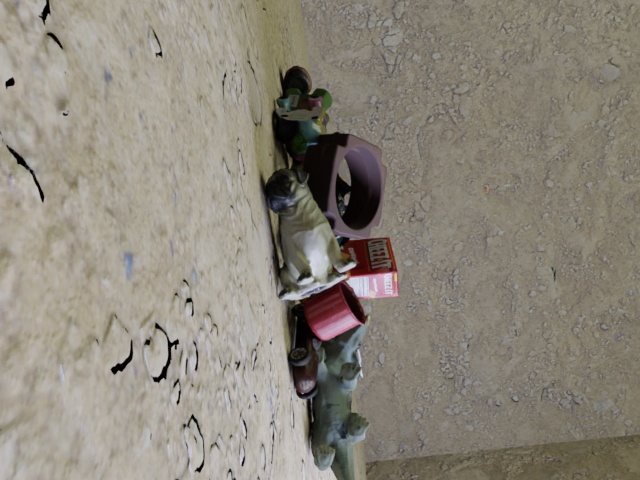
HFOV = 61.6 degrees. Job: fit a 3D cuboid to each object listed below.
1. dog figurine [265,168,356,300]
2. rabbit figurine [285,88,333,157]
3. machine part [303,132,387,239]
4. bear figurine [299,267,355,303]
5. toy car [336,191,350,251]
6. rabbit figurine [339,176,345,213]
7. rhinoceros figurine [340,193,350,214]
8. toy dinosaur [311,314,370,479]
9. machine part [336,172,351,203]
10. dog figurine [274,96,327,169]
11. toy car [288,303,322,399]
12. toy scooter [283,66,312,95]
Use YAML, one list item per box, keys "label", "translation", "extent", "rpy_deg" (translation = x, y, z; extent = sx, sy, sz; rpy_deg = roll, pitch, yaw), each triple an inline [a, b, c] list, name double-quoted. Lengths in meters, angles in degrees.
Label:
- label: "dog figurine"
  translation: [-0.039, -0.008, 0.896]
  extent: [0.172, 0.121, 0.190]
  rpy_deg: [-46, -117, 52]
- label: "rabbit figurine"
  translation: [-0.022, -0.276, 1.356]
  extent: [0.170, 0.121, 0.159]
  rpy_deg: [69, 21, -62]
- label: "machine part"
  translation: [0.049, -0.108, 1.110]
  extent: [0.201, 0.087, 0.201]
  rpy_deg: [10, 86, -53]
- label: "bear figurine"
  translation: [-0.003, 0.031, 1.027]
  extent: [0.120, 0.132, 0.195]
  rpy_deg: [-100, -175, -56]
- label: "toy car"
  translation: [-0.006, -0.042, 1.210]
  extent: [0.109, 0.103, 0.161]
  rpy_deg: [-22, 95, -40]
- label: "rabbit figurine"
  translation: [0.021, -0.114, 1.626]
  extent: [0.162, 0.122, 0.173]
  rpy_deg: [6, 105, -55]
- label: "rhinoceros figurine"
  translation: [0.016, -0.101, 1.458]
  extent: [0.190, 0.112, 0.073]
  rpy_deg: [-23, 114, -58]
- label: "toy dinosaur"
  translation: [0.032, 0.340, 1.068]
  extent: [0.192, 0.131, 0.405]
  rpy_deg: [81, 11, -66]
- label: "machine part"
  translation: [0.007, -0.098, 1.282]
  extent: [0.084, 0.139, 0.039]
  rpy_deg: [52, 4, 34]
- label: "dog figurine"
  translation: [-0.033, -0.200, 1.194]
  extent: [0.192, 0.109, 0.218]
  rpy_deg: [-93, 177, -53]
- label: "toy car"
  translation: [-0.023, 0.191, 0.963]
  extent: [0.202, 0.053, 0.089]
  rpy_deg: [-87, 165, -64]
- label: "toy scooter"
  translation: [-0.056, -0.390, 1.442]
  extent: [0.135, 0.075, 0.183]
  rpy_deg: [-92, 177, -51]
